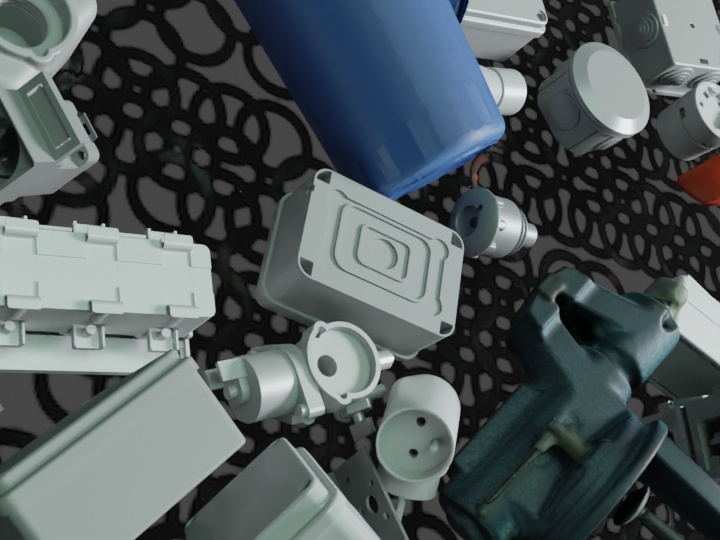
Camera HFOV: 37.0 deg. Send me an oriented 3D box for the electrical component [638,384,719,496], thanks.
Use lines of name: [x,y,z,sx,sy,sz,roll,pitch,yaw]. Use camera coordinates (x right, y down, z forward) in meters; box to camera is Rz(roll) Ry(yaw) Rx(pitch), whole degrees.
electrical component: [0.272,0.109,0.732,0.089,0.150,0.061,7,66,-32]

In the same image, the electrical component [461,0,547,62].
electrical component: [0.075,-0.220,0.809,0.109,0.056,0.108,0,69,-35]

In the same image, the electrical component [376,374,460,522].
electrical component: [0.031,0.107,0.624,0.043,0.077,0.079,14,99,6]

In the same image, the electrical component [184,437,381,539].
electrical component: [-0.038,0.134,0.521,0.078,0.113,0.057,-43,101,-8]

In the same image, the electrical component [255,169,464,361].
electrical component: [0.000,0.000,0.655,0.113,0.057,0.078,25,57,-24]

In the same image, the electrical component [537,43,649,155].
electrical component: [0.185,-0.134,0.849,0.080,0.051,0.080,15,61,-29]

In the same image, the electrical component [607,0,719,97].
electrical component: [0.275,-0.203,0.945,0.100,0.048,0.099,-1,71,-34]

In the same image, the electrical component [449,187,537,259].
electrical component: [0.096,-0.029,0.744,0.062,0.048,0.048,11,63,-38]

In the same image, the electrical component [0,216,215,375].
electrical component: [-0.141,0.011,0.548,0.121,0.063,0.078,5,66,-33]

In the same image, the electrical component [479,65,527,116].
electrical component: [0.091,-0.132,0.790,0.065,0.044,0.044,-5,72,-41]

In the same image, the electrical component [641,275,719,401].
electrical component: [0.245,0.055,0.796,0.096,0.062,0.061,36,53,-16]

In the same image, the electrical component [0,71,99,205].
electrical component: [-0.173,-0.063,0.555,0.042,0.081,0.064,61,22,3]

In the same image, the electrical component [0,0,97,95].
electrical component: [-0.189,-0.125,0.580,0.054,0.059,0.095,39,52,-14]

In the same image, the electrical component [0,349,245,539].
electrical component: [-0.125,0.097,0.490,0.109,0.109,0.056,-39,96,-40]

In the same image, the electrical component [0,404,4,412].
electrical component: [-0.210,0.061,0.482,0.078,0.058,0.057,-35,94,-40]

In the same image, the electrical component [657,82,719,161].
electrical component: [0.288,-0.125,0.919,0.055,0.047,0.055,15,61,-29]
